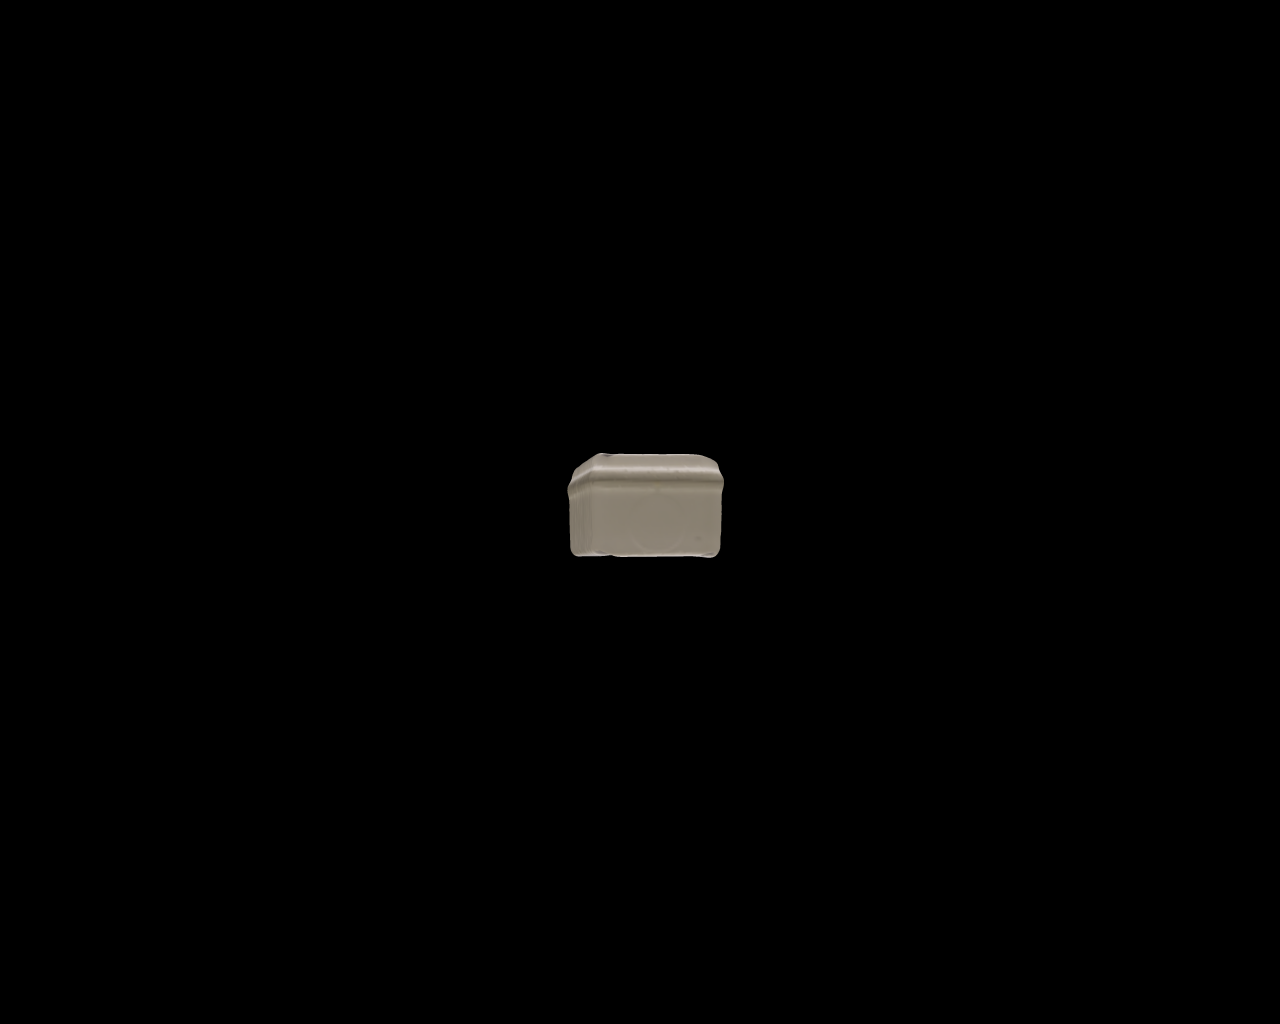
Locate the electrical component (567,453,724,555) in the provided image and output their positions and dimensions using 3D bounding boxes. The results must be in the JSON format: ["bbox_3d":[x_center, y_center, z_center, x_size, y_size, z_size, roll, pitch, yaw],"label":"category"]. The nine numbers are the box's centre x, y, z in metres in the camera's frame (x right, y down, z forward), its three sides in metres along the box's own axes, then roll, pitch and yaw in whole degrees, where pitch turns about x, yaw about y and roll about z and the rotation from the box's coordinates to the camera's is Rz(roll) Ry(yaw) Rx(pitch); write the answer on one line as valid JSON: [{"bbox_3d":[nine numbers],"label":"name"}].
[{"bbox_3d":[0.001,-0.003,0.650,0.078,0.057,0.113,0,-2,-11],"label":"electrical component"}]
